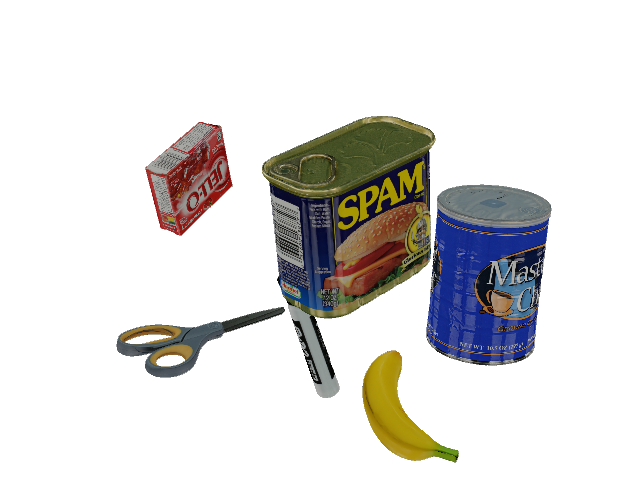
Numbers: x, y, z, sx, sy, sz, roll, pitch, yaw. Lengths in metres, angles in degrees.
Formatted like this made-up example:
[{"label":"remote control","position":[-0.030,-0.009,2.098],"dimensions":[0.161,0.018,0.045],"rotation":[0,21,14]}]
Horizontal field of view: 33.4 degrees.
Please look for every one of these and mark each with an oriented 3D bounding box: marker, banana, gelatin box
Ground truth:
[{"label":"marker","position":[-0.009,0.072,0.827],"dimensions":[0.020,0.121,0.020],"rotation":[-13,31,8]},{"label":"banana","position":[0.078,0.173,1.113],"dimensions":[0.069,0.037,0.198],"rotation":[10,24,-20]},{"label":"gelatin box","position":[-0.124,-0.060,1.026],"dimensions":[0.030,0.073,0.089],"rotation":[19,46,28]}]

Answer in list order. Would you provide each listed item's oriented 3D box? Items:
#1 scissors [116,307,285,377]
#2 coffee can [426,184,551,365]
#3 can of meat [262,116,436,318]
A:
[{"label":"scissors","position":[-0.116,0.108,1.149],"dimensions":[0.201,0.016,0.096],"rotation":[-6,30,-22]},{"label":"coffee can","position":[0.154,0.030,0.988],"dimensions":[0.103,0.140,0.103],"rotation":[2,21,-1]},{"label":"can of meat","position":[0.019,-0.014,0.617],"dimensions":[0.101,0.084,0.058],"rotation":[-27,36,-35]}]
